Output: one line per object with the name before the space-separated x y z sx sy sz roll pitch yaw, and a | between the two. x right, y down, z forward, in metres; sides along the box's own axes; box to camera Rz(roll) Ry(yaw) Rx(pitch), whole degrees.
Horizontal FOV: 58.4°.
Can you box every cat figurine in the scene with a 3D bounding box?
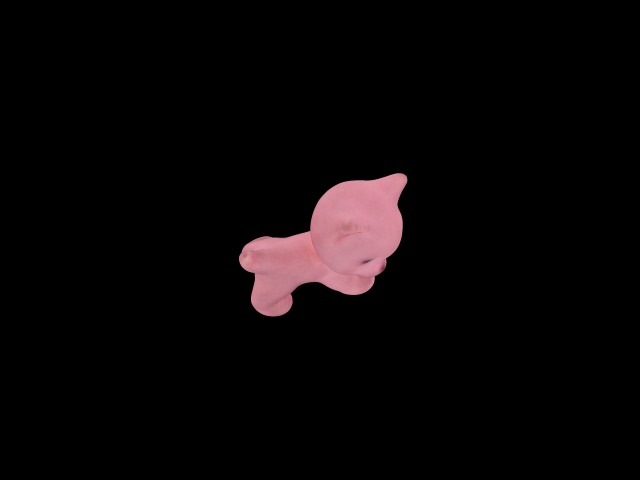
cat figurine | 0.004 0.001 0.400 0.128 0.118 0.067 -17 74 -5
